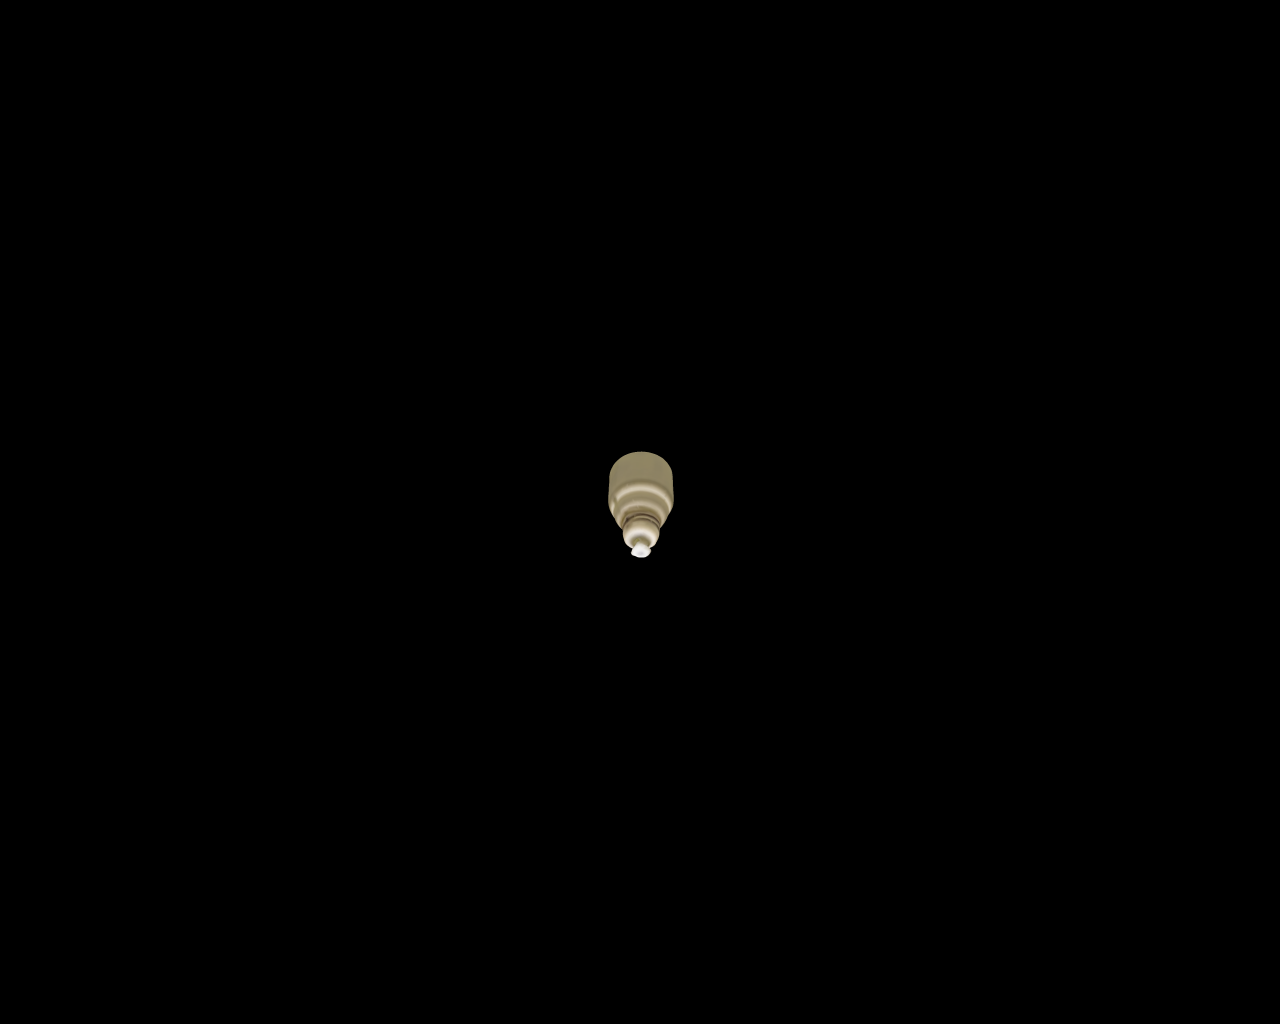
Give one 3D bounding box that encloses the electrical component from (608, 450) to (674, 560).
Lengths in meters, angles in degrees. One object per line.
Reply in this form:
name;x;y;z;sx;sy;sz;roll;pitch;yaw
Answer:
electrical component;0.001;-0.003;0.650;0.040;0.040;0.078;0;43;0
